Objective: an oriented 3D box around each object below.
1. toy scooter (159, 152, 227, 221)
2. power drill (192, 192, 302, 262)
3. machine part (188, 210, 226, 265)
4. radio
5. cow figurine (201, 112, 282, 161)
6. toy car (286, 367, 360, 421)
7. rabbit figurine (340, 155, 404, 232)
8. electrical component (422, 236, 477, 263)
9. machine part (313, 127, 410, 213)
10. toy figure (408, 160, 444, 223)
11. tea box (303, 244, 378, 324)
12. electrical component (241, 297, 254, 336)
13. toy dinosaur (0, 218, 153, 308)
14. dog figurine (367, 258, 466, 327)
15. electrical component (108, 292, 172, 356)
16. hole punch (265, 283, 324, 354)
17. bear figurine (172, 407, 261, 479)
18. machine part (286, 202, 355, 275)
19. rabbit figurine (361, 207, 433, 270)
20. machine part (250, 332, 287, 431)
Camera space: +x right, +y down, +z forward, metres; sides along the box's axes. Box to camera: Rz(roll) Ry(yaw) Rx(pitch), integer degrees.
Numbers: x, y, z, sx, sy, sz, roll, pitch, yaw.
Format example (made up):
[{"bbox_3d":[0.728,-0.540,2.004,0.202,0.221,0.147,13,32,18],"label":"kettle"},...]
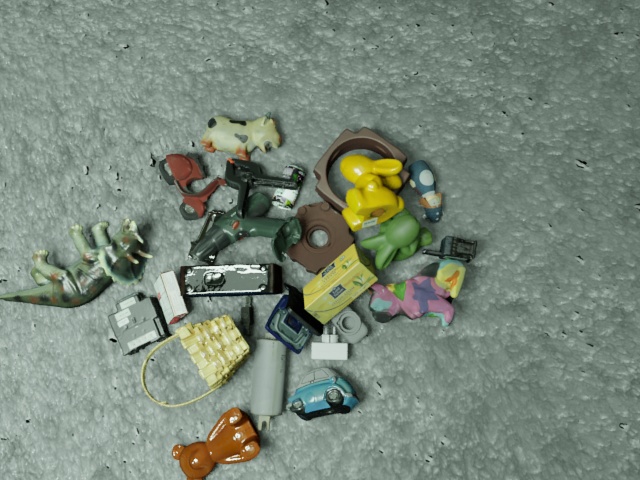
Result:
[{"bbox_3d":[-0.311,-0.148,1.341,0.135,0.075,0.184,-28,82,-2],"label":"toy scooter"},{"bbox_3d":[-0.160,-0.011,1.252,0.208,0.085,0.232,11,49,36],"label":"power drill"},{"bbox_3d":[-0.275,-0.011,1.331,0.084,0.039,0.139,20,82,12],"label":"machine part"},{"bbox_3d":[-0.207,0.095,1.258,0.230,0.131,0.073,-3,82,2],"label":"radio"},{"bbox_3d":[-0.191,-0.266,1.355,0.195,0.085,0.127,14,86,6],"label":"cow figurine"},{"bbox_3d":[0.005,0.345,1.223,0.162,0.109,0.103,-15,56,11],"label":"toy car"},{"bbox_3d":[0.110,-0.129,1.212,0.162,0.121,0.173,-22,61,-4],"label":"rabbit figurine"},{"bbox_3d":[0.306,0.020,1.277,0.119,0.074,0.047,9,80,8],"label":"electrical component"},{"bbox_3d":[0.101,-0.156,1.315,0.201,0.087,0.201,37,84,7],"label":"machine part"},{"bbox_3d":[0.261,-0.117,1.313,0.064,0.057,0.154,-22,80,13],"label":"toy figure"},{"bbox_3d":[0.044,0.100,1.230,0.169,0.098,0.068,-43,112,14],"label":"tea box"},{"bbox_3d":[-0.173,0.180,1.274,0.021,0.063,0.094,-3,78,2],"label":"electrical component"},{"bbox_3d":[-0.577,0.086,1.293,0.405,0.131,0.192,-38,79,2],"label":"toy dinosaur"},{"bbox_3d":[0.211,0.113,1.249,0.219,0.108,0.191,16,81,9],"label":"dog figurine"},{"bbox_3d":[-0.435,0.195,1.289,0.115,0.058,0.134,-24,79,-4],"label":"electrical component"},{"bbox_3d":[-0.055,0.184,1.240,0.142,0.116,0.092,39,111,-10],"label":"hole punch"},{"bbox_3d":[-0.235,0.463,1.194,0.196,0.132,0.120,-27,76,-8],"label":"bear figurine"},{"bbox_3d":[-0.003,-0.004,1.306,0.179,0.056,0.179,0,81,3],"label":"machine part"},{"bbox_3d":[0.174,-0.013,1.240,0.159,0.170,0.121,-33,79,-4],"label":"rabbit figurine"},{"bbox_3d":[-0.117,0.314,1.240,0.079,0.079,0.243,4,79,4],"label":"machine part"}]
